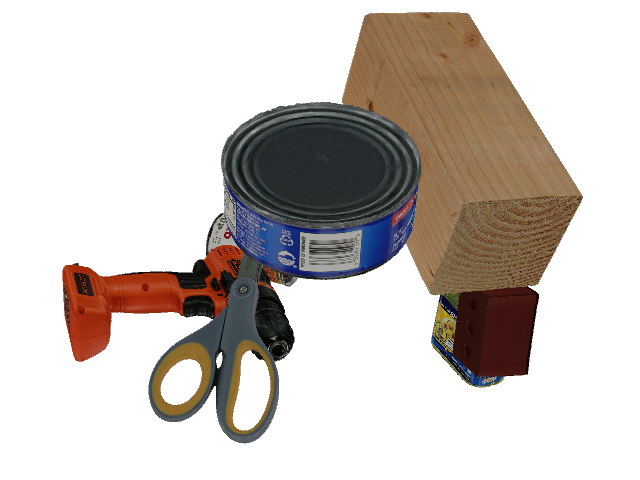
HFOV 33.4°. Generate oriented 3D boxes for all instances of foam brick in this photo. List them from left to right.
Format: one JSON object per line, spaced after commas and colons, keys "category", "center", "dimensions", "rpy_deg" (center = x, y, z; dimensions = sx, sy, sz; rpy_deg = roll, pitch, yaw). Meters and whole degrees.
{"category": "foam brick", "center": [0.153, 0.075, 0.940], "dimensions": [0.051, 0.078, 0.053], "rpy_deg": [-3, 18, -20]}

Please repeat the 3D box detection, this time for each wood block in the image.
{"category": "wood block", "center": [0.094, -0.069, 0.776], "dimensions": [0.090, 0.206, 0.091], "rpy_deg": [-4, -42, -19]}

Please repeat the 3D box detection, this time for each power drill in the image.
{"category": "power drill", "center": [-0.129, 0.062, 0.949], "dimensions": [0.187, 0.057, 0.185], "rpy_deg": [-3, 22, -19]}

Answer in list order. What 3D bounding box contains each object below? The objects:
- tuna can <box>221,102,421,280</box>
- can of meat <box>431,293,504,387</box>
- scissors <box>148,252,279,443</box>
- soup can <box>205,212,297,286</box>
{"category": "tuna can", "center": [0.000, -0.022, 0.465], "dimensions": [0.086, 0.034, 0.086], "rpy_deg": [1, 42, -1]}
{"category": "can of meat", "center": [0.168, 0.100, 1.173], "dimensions": [0.057, 0.084, 0.102], "rpy_deg": [-13, 40, -25]}
{"category": "scissors", "center": [-0.071, 0.045, 0.737], "dimensions": [0.096, 0.202, 0.016], "rpy_deg": [-8, -32, 2]}
{"category": "soup can", "center": [-0.076, 0.009, 1.262], "dimensions": [0.102, 0.068, 0.068], "rpy_deg": [14, 5, 20]}
